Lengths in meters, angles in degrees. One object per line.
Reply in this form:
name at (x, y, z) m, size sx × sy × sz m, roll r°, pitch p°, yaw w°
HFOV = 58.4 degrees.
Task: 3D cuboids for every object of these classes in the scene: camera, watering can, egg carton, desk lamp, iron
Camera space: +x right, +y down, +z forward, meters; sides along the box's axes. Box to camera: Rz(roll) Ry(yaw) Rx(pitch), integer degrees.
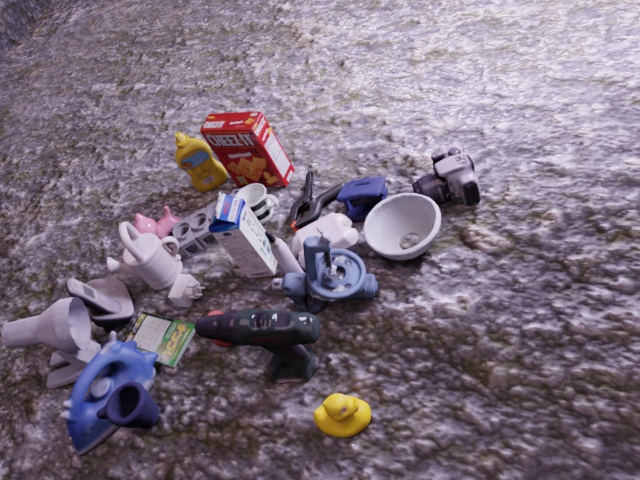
camera at (0.269, -0.140, 1.267) m, size 0.136 × 0.101 × 0.143 m, roll -22°, pitch 48°, yaw 8°
watering can at (-0.435, 0.036, 1.396) m, size 0.173 × 0.195 × 0.100 m, roll -42°, pitch 48°, yaw -10°
egg carton at (0.012, 0.005, 1.295) m, size 0.150 × 0.070 × 0.107 m, roll -29°, pitch 47°, yaw 2°
desk lamp at (-0.593, 0.234, 1.302) m, size 0.203 × 0.214 × 0.117 m, roll -21°, pitch 48°, yaw 9°
iron at (-0.472, 0.323, 1.224) m, size 0.118 × 0.142 × 0.258 m, roll 16°, pitch 62°, yaw 34°

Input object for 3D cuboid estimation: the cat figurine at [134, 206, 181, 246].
cat figurine at (-0.433, -0.036, 1.504) m, size 0.128 × 0.118 × 0.067 m, roll -43°, pitch 49°, yaw -11°

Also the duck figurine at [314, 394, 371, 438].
duck figurine at (0.032, 0.308, 1.035) m, size 0.104 × 0.086 × 0.077 m, roll -12°, pitch 50°, yaw 16°

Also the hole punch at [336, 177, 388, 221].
hole punch at (0.098, -0.108, 1.329) m, size 0.108 × 0.091 × 0.101 m, roll -8°, pitch 52°, yaw 20°

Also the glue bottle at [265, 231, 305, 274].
glue bottle at (-0.080, 0.033, 1.246) m, size 0.037 × 0.174 × 0.078 m, roll -32°, pitch 47°, yaw -1°

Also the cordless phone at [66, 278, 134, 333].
cordless phone at (-0.542, 0.126, 1.382) m, size 0.094 × 0.186 × 0.147 m, roll -36°, pitch 48°, yaw -4°

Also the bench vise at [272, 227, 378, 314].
bench vise at (-0.007, 0.072, 1.148) m, size 0.207 × 0.220 × 0.121 m, roll -24°, pitch 48°, yaw 6°

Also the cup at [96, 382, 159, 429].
cup at (-0.390, 0.359, 1.189) m, size 0.117 × 0.095 × 0.091 m, roll -22°, pitch 48°, yaw 8°

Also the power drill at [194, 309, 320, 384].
power drill at (-0.097, 0.199, 1.098) m, size 0.229 × 0.209 × 0.075 m, roll -10°, pitch 51°, yaw 18°

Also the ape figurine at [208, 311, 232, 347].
ape figurine at (-0.212, 0.187, 1.242) m, size 0.076 × 0.092 × 0.077 m, roll -22°, pitch 48°, yaw 8°

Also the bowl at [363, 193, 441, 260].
bowl at (0.182, -0.016, 1.228) m, size 0.167 × 0.075 × 0.167 m, roll -13°, pitch 50°, yaw 16°
